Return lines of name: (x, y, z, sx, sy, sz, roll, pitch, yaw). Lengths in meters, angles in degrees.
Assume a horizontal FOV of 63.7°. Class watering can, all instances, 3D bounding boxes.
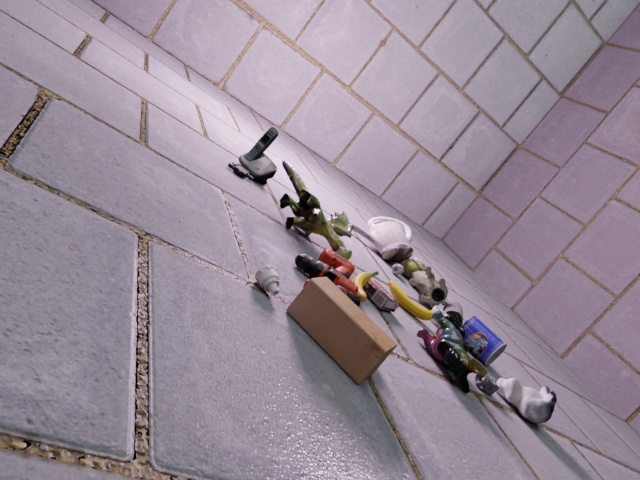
watering can: (0.258, -0.008, 2.175, 0.348, 0.102, 0.229, -2, 50, -29)

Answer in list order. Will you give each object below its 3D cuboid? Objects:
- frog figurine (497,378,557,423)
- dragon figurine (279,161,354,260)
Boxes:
frog figurine: (0.610, 0.480, 1.546, 0.159, 0.121, 0.139, 3, 18, 10)
dragon figurine: (0.005, -0.083, 1.651, 0.240, 0.120, 0.420, 25, 37, -38)
